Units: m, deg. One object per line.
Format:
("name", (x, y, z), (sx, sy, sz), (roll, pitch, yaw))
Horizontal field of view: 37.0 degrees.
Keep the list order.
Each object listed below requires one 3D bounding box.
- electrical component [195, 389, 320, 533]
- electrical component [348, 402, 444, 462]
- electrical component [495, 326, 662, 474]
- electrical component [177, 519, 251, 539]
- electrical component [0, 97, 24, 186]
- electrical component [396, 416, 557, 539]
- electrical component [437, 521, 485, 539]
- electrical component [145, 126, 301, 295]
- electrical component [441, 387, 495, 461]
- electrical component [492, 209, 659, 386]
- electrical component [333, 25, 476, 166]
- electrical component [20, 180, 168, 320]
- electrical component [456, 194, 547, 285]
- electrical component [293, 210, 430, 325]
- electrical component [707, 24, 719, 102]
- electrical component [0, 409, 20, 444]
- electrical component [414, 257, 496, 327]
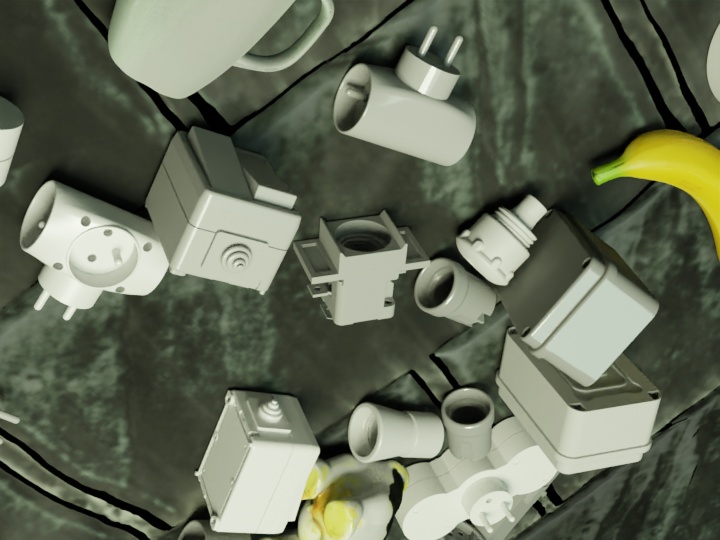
("electrical component", (-0.067, 0.130, 0.755), (0.061, 0.061, 0.096), (10, 118, -28))
("electrical component", (0.030, 0.123, 0.806), (0.065, 0.044, 0.044), (8, 119, -33))
("electrical component", (0.158, 0.091, 0.793), (0.078, 0.113, 0.057), (-6, 121, -20))
("electrical component", (-0.105, 0.232, 0.788), (0.064, 0.099, 0.099), (16, 115, -24))
("electrical component", (-0.237, -0.092, 0.536), (0.138, 0.052, 0.073), (12, 117, -30))
("electrical component", (0.096, 0.176, 0.849), (0.138, 0.073, 0.052), (-25, 128, -6))
("electrical component", (0.075, 0.242, 0.898), (0.055, 0.055, 0.047), (22, 115, -33))
("electrical component", (-0.077, -0.034, 0.617), (0.062, 0.096, 0.061), (15, 115, -31))
("electrical component", (0.084, 0.120, 0.828), (0.040, 0.040, 0.046), (-18, 133, -11))
("electrical component", (0.142, 0.015, 0.731), (0.057, 0.113, 0.078), (34, 105, -17))
("electrical component", (0.035, -0.108, 0.648), (0.077, 0.043, 0.079), (14, 116, -30))
("electrical component", (-0.163, -0.004, 0.633), (0.077, 0.044, 0.079), (24, 110, -34))
("electrical component", (0.100, -0.024, 0.734), (0.062, 0.048, 0.048), (-46, 128, 3))
("electrical component", (0.000, 0.000, 0.709), (0.081, 0.042, 0.063), (-8, 129, -17))
("electrical component", (0.295, -0.144, 0.738), (0.099, 0.064, 0.099), (-22, 139, -20))
("electrical component", (-0.247, 0.086, 0.657), (0.076, 0.047, 0.083), (31, 106, -36))
("electrical component", (0.067, 0.017, 0.751), (0.046, 0.040, 0.040), (25, 110, -39))
